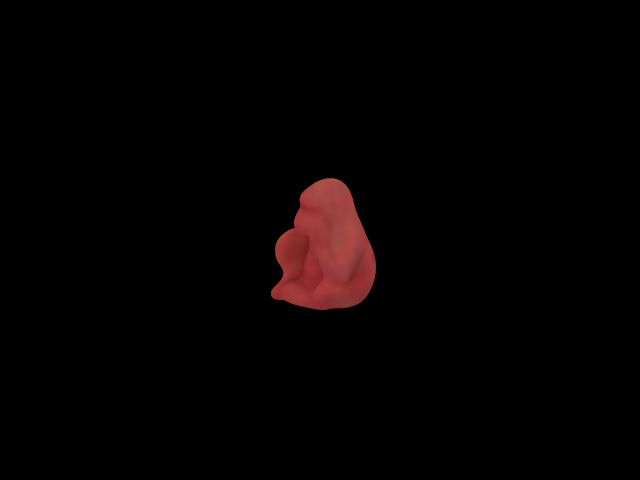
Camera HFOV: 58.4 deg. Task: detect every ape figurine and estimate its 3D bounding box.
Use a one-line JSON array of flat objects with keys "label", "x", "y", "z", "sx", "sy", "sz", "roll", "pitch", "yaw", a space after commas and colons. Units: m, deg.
[{"label": "ape figurine", "x": 0.004, "y": 0.001, "z": 0.400, "sx": 0.076, "sy": 0.092, "sz": 0.077, "roll": -6, "pitch": 24, "yaw": -14}]
